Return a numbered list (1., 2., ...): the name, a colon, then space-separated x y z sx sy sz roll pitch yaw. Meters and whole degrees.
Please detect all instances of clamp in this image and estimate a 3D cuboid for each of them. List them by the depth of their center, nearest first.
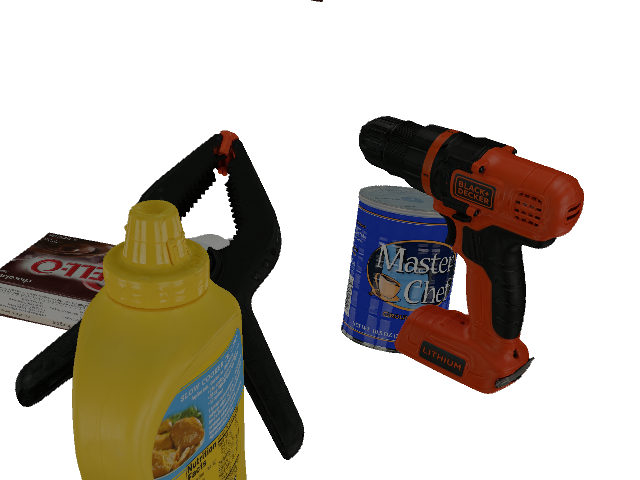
1. clamp: -0.068 0.028 0.646 0.164 0.210 0.036 18 -30 1

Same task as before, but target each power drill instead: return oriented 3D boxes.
1. power drill: 0.100 0.009 0.803 0.185 0.188 0.057 25 38 36

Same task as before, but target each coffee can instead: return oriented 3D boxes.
1. coffee can: 0.079 0.026 1.032 0.103 0.140 0.103 7 14 -2

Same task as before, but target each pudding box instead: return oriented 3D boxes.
1. pudding box: -0.193 0.035 0.855 0.114 0.039 0.090 8 25 18

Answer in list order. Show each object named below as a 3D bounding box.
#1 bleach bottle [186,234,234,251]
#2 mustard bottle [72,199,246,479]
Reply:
1. bleach bottle: -0.191 0.036 1.222 0.103 0.068 0.250 23 28 36
2. mustard bottle: -0.065 0.074 0.444 0.058 0.192 0.096 12 28 20
